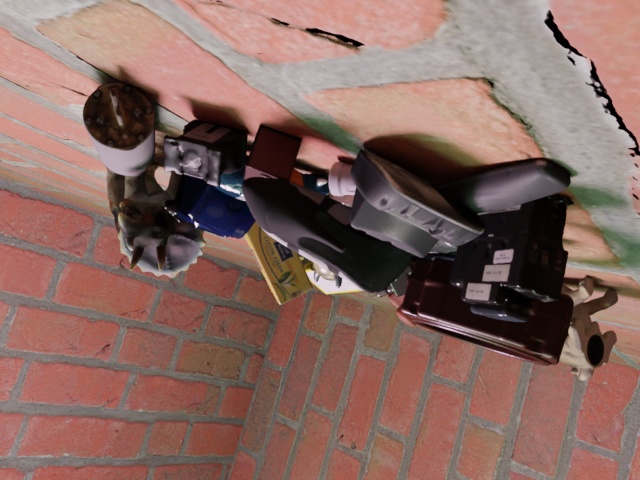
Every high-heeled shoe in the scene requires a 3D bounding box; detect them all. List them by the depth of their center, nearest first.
[{"bbox_3d":[0.015,-0.011,0.639,0.145,0.086,0.248,33,-173,29],"label":"high-heeled shoe"}]

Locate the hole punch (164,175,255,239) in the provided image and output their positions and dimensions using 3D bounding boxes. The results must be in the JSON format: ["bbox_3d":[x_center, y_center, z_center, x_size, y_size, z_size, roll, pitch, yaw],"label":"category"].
[{"bbox_3d":[-0.135,-0.067,0.772,0.092,0.115,0.142,0,163,37],"label":"hole punch"}]

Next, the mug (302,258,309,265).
[{"bbox_3d":[-0.036,-0.006,1.002,0.107,0.109,0.080,-4,164,37],"label":"mug"}]

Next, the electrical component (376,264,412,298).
[{"bbox_3d":[0.123,0.054,0.818,0.094,0.021,0.063,-22,125,12],"label":"electrical component"}]

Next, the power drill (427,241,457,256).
[{"bbox_3d":[0.194,0.006,0.746,0.207,0.086,0.232,25,171,-7],"label":"power drill"}]

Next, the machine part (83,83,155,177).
[{"bbox_3d":[-0.243,-0.130,0.666,0.079,0.079,0.243,19,170,-15],"label":"machine part"}]

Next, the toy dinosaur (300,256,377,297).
[{"bbox_3d":[0.054,0.038,1.106,0.198,0.105,0.472,27,156,-33],"label":"toy dinosaur"}]

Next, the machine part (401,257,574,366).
[{"bbox_3d":[0.223,0.098,0.718,0.201,0.087,0.201,15,170,27],"label":"machine part"}]

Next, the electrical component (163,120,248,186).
[{"bbox_3d":[-0.124,-0.110,0.637,0.075,0.047,0.119,18,-148,14],"label":"electrical component"}]

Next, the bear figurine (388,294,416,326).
[{"bbox_3d":[0.240,0.131,0.981,0.195,0.132,0.120,41,-171,-15],"label":"bear figurine"}]

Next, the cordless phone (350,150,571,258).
[{"bbox_3d":[0.129,-0.051,0.524,0.146,0.088,0.184,23,158,-29],"label":"cordless phone"}]

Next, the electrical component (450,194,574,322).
[{"bbox_3d":[0.200,0.017,0.572,0.058,0.134,0.115,18,173,-19],"label":"electrical component"}]

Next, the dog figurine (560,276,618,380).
[{"bbox_3d":[0.389,0.143,0.927,0.121,0.172,0.191,33,158,-26],"label":"dog figurine"}]

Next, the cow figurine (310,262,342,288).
[{"bbox_3d":[-0.002,-0.003,0.860,0.086,0.127,0.194,13,169,43],"label":"cow figurine"}]

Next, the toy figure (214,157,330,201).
[{"bbox_3d":[-0.059,-0.075,0.710,0.154,0.057,0.064,10,-147,-11],"label":"toy figure"}]

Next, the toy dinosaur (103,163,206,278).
[{"bbox_3d":[-0.292,-0.041,0.896,0.131,0.192,0.405,2,-179,-27],"label":"toy dinosaur"}]

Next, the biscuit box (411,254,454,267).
[{"bbox_3d":[0.161,0.042,0.873,0.203,0.059,0.063,7,-167,-9],"label":"biscuit box"}]

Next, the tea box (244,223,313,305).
[{"bbox_3d":[-0.082,0.015,0.927,0.068,0.169,0.098,-25,-168,-8],"label":"tea box"}]
